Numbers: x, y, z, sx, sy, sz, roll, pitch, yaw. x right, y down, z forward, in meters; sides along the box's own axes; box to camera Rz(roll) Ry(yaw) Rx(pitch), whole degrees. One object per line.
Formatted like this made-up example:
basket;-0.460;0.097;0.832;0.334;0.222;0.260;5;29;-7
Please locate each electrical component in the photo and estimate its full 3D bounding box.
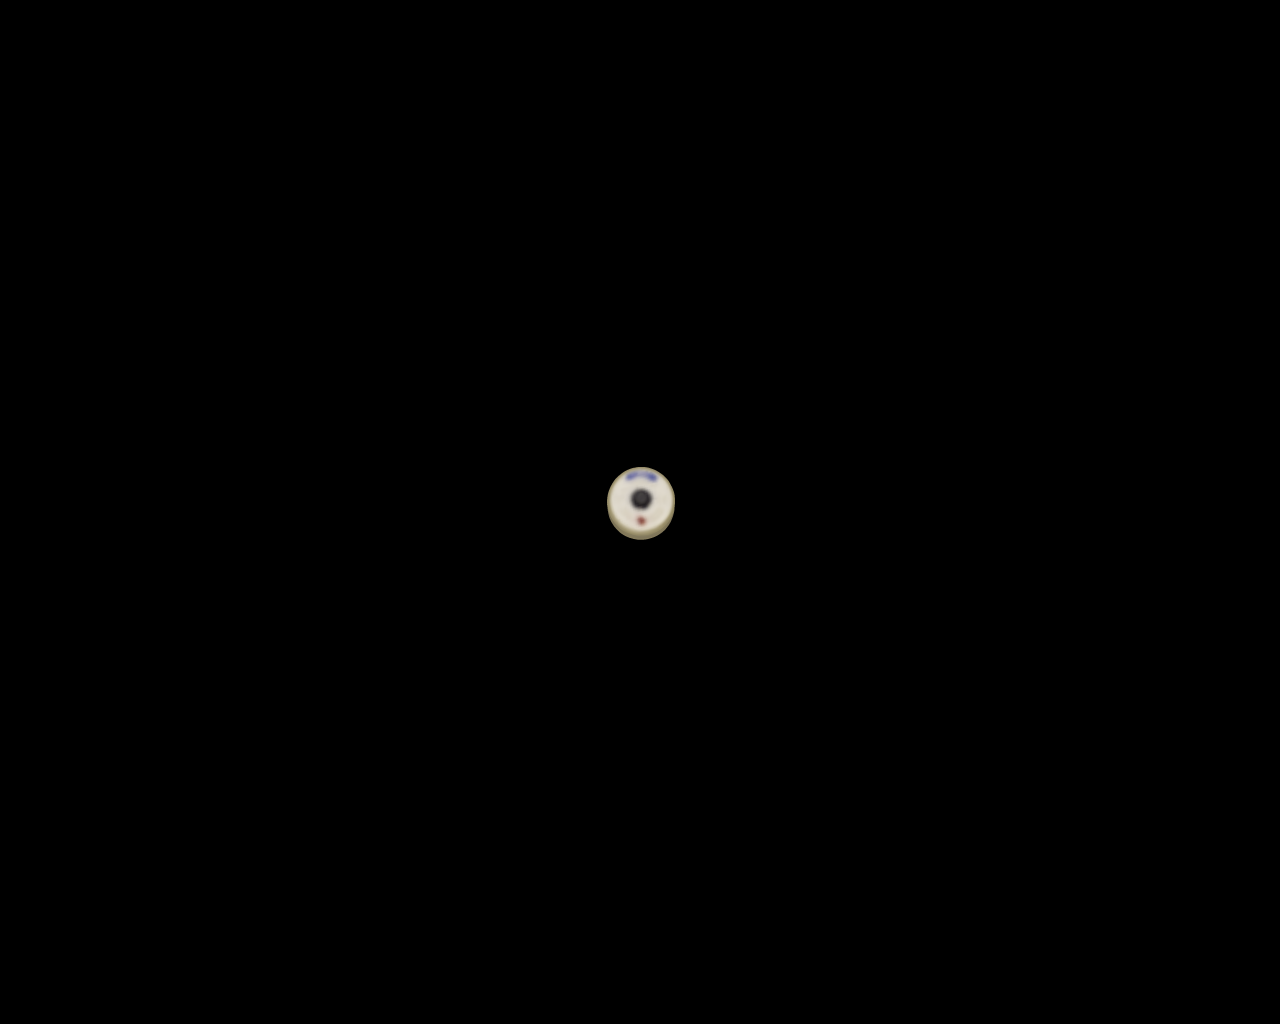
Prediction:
electrical component;0.001;-0.003;0.650;0.040;0.040;0.078;0;-7;0
